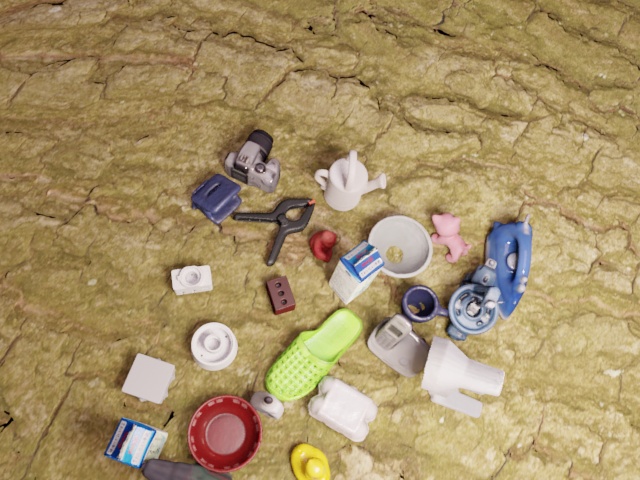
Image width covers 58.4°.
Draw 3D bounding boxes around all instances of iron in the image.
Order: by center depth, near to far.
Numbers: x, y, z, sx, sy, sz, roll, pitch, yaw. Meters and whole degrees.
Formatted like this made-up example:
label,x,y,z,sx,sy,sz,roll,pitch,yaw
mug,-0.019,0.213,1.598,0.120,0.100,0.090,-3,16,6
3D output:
label,x,y,z,sx,sy,sz,roll,pitch,yaw
iron,0.497,0.064,1.450,0.118,0.141,0.258,9,68,-4

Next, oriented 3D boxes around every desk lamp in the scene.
label,x,y,z,sx,sy,sz,roll,pitch,yaw
desk lamp,0.311,0.310,1.292,0.203,0.213,0.118,20,68,0

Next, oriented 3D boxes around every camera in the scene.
label,x,y,z,sx,sy,sz,roll,pitch,yaw
camera,-0.159,-0.216,1.484,0.143,0.101,0.137,24,68,2

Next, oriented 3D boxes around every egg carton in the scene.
label,x,y,z,sx,sy,sz,roll,pitch,yaw
egg carton,0.053,0.383,1.305,0.150,0.069,0.107,29,68,3

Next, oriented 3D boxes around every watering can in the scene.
label,x,y,z,sx,sy,sz,roll,pitch,yaw
watering can,0.078,-0.158,1.445,0.173,0.194,0.101,-12,71,-12

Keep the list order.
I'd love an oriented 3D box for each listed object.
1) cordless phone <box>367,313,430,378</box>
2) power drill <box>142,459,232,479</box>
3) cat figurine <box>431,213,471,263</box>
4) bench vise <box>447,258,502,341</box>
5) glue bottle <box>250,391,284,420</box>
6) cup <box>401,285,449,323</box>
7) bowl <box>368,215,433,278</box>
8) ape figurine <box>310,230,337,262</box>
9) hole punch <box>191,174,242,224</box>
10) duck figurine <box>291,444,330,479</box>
label,x,y,z,sx,sy,sz,roll,pitch,yaw
cordless phone,0.196,0.236,1.318,0.147,0.185,0.094,35,69,6
power drill,-0.235,0.493,1.147,0.229,0.208,0.076,20,68,0
cat figurine,0.338,-0.017,1.470,0.067,0.117,0.127,-36,78,-18
bench vise,0.375,0.126,1.367,0.121,0.219,0.207,10,68,-4
glue bottle,-0.112,0.353,1.237,0.078,0.173,0.037,28,68,4
cup,0.248,0.169,1.400,0.118,0.095,0.092,19,68,-1
bowl,0.197,0.027,1.457,0.167,0.074,0.167,3,69,-7
ape figurine,0.013,0.005,1.430,0.078,0.092,0.076,-38,79,-19
hole punch,-0.262,-0.110,1.434,0.101,0.091,0.109,40,69,8
duck figurine,-0.018,0.492,1.245,0.078,0.086,0.104,-37,78,-19
